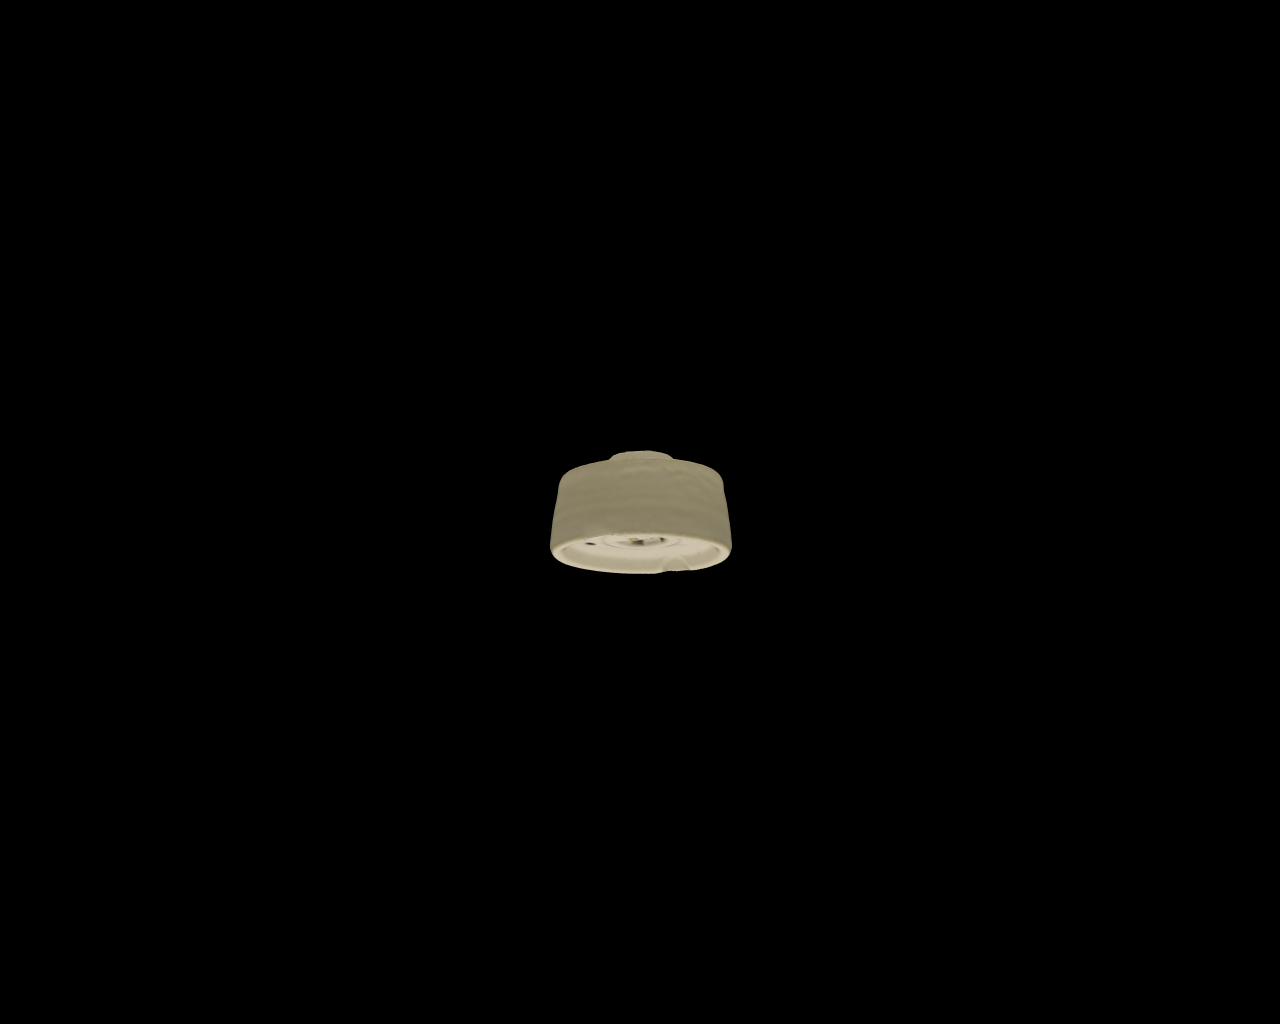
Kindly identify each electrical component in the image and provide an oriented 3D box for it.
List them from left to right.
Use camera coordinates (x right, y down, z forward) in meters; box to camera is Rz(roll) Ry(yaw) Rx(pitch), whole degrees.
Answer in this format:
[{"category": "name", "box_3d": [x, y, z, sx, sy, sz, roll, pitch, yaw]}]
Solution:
[{"category": "electrical component", "box_3d": [0.001, -0.003, 0.650, 0.108, 0.060, 0.108, 0, -15, 0]}]
